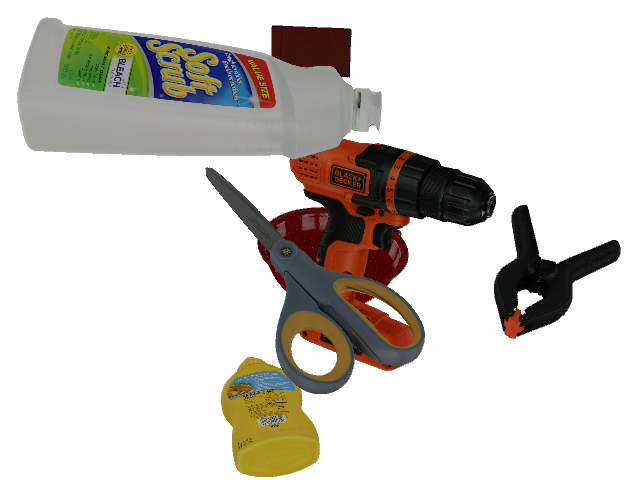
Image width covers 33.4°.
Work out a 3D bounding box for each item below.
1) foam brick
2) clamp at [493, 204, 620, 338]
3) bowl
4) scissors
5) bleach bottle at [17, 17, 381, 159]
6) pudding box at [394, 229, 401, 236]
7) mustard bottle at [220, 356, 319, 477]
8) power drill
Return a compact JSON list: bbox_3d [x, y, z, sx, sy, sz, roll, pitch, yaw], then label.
[{"bbox_3d":[-0.010,-0.200,1.130,0.078,0.051,0.053,0,12,-12],"label":"foam brick"},{"bbox_3d":[0.223,0.029,1.110,0.120,0.039,0.171,27,49,29],"label":"clamp"},{"bbox_3d":[0.011,0.027,1.148,0.162,0.055,0.162,4,32,-3],"label":"bowl"},{"bbox_3d":[-0.028,0.025,0.660,0.202,0.016,0.096,32,54,25],"label":"scissors"},{"bbox_3d":[-0.082,-0.106,0.771,0.251,0.102,0.068,3,-42,-1],"label":"bleach bottle"},{"bbox_3d":[0.053,-0.001,1.621,0.113,0.039,0.090,-20,31,-28],"label":"pudding box"},{"bbox_3d":[-0.067,0.196,1.256,0.096,0.058,0.192,-9,29,-10],"label":"mustard bottle"},{"bbox_3d":[0.053,0.011,0.903,0.185,0.188,0.057,19,25,30],"label":"power drill"}]
